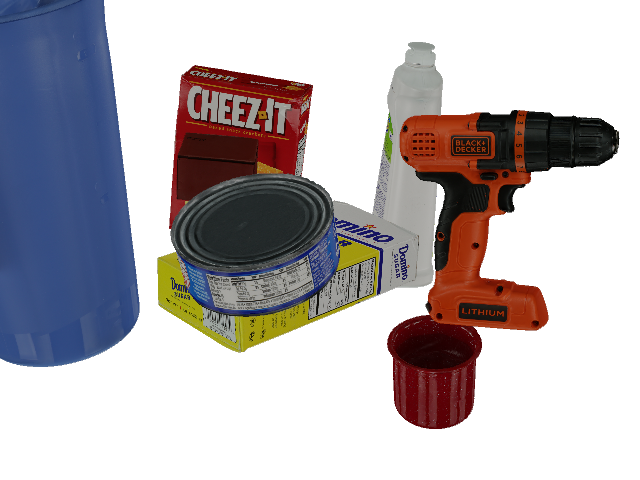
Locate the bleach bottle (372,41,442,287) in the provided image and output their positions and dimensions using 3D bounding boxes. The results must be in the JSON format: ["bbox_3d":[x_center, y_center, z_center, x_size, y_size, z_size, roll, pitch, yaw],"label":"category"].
[{"bbox_3d":[0.095,-0.082,1.134,0.068,0.251,0.102,1,26,-9],"label":"bleach bottle"}]

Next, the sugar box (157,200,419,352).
[{"bbox_3d":[-0.020,0.020,0.775,0.175,0.048,0.093,-23,35,-39],"label":"sugar box"}]

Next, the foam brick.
[{"bbox_3d":[-0.103,-0.072,1.075,0.078,0.051,0.053,5,32,1],"label":"foam brick"}]

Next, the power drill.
[{"bbox_3d":[0.161,-0.019,0.924,0.185,0.188,0.057,3,13,20],"label":"power drill"}]

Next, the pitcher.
[{"bbox_3d":[-0.193,-0.040,0.676,0.149,0.243,0.145,-9,28,-8],"label":"pitcher"}]

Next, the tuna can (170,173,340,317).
[{"bbox_3d":[-0.033,0.001,0.559,0.086,0.034,0.086,-7,35,5],"label":"tuna can"}]

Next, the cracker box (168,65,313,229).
[{"bbox_3d":[-0.107,-0.108,1.402,0.164,0.214,0.072,10,23,7],"label":"cracker box"}]

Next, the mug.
[{"bbox_3d":[0.121,0.129,1.078,0.093,0.081,0.117,21,39,33],"label":"mug"}]
